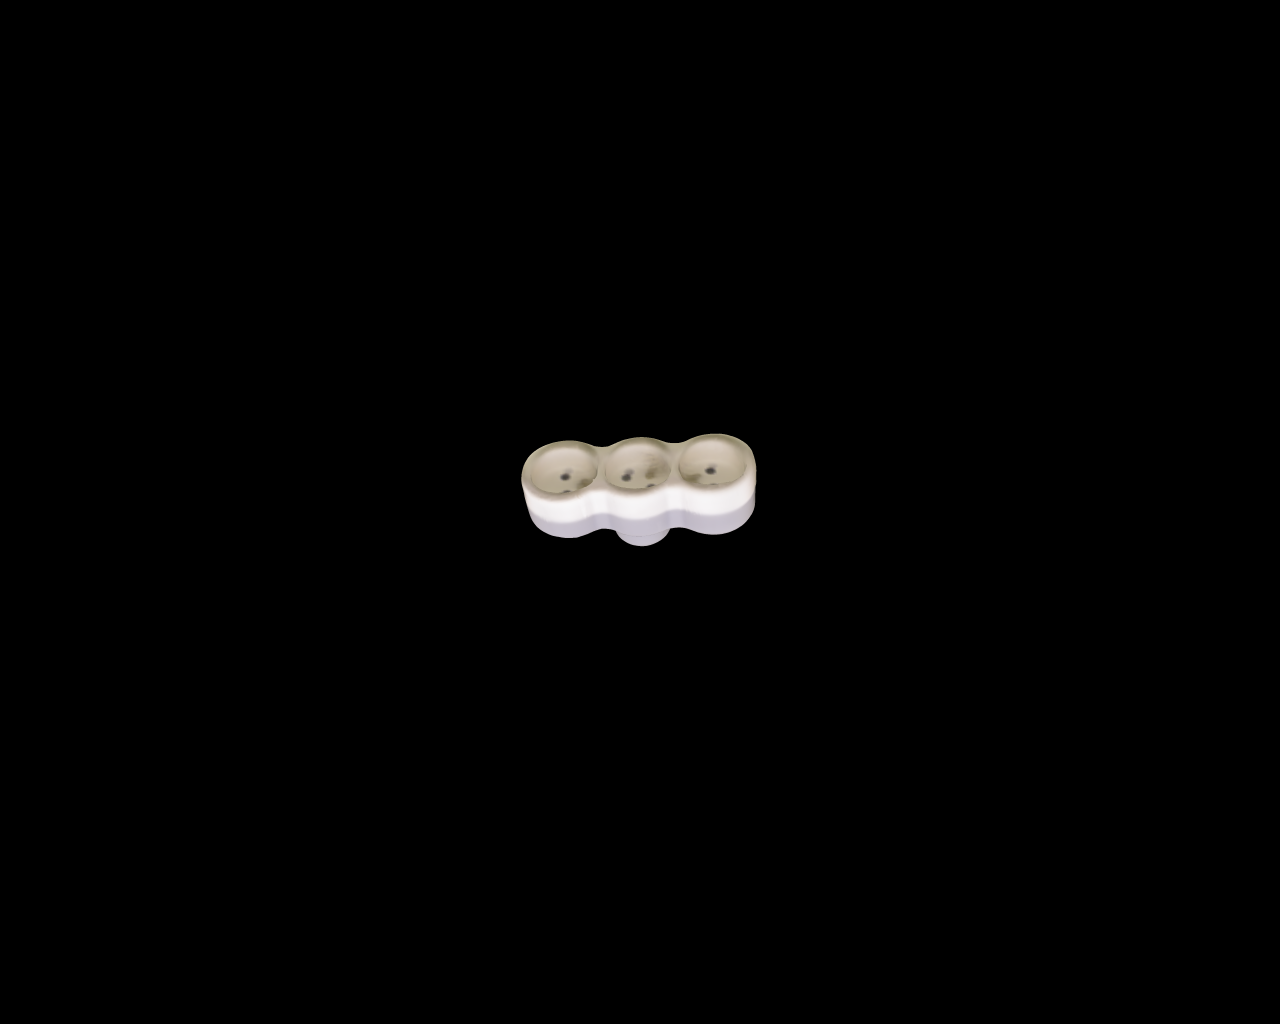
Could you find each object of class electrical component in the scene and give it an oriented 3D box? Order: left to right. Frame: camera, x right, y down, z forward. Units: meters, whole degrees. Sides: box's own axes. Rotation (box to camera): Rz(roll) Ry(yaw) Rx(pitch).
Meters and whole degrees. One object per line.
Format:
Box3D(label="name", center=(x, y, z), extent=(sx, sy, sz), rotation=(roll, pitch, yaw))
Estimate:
Box3D(label="electrical component", center=(0.001, -0.003, 0.650), extent=(0.138, 0.052, 0.073), rotation=(-2, -43, 2))
